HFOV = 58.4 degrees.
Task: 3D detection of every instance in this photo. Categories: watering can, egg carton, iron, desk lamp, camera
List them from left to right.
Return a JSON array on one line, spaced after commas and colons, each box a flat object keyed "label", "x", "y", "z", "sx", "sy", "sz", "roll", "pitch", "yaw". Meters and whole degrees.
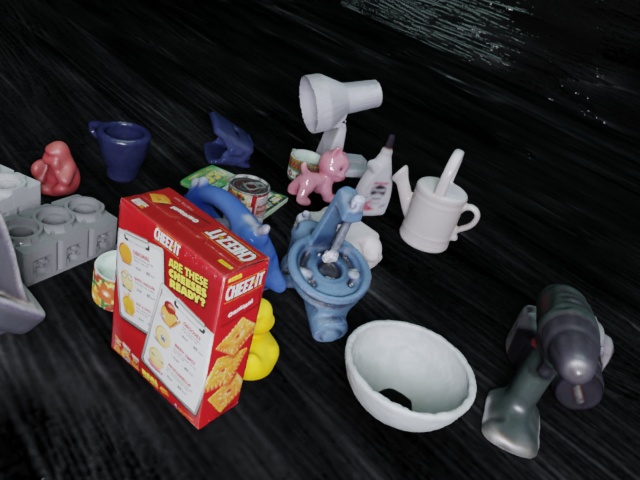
[{"label": "iron", "x": -0.153, "y": -0.019, "z": 0.851, "sx": 0.119, "sy": 0.141, "sz": 0.257, "roll": -14, "pitch": 42, "yaw": -40}, {"label": "egg carton", "x": 0.031, "y": 0.001, "z": 0.977, "sx": 0.150, "sy": 0.069, "sz": 0.107, "roll": 36, "pitch": 36, "yaw": 31}, {"label": "desk lamp", "x": 0.043, "y": -0.254, "z": 1.258, "sx": 0.204, "sy": 0.213, "sz": 0.117, "roll": 0, "pitch": 34, "yaw": -25}, {"label": "watering can", "x": 0.218, "y": -0.083, "z": 1.080, "sx": 0.173, "sy": 0.194, "sz": 0.101, "roll": 14, "pitch": 30, "yaw": -4}, {"label": "camera", "x": 0.355, "y": 0.166, "z": 0.829, "sx": 0.143, "sy": 0.101, "sz": 0.137, "roll": 20, "pitch": 31, "yaw": 7}]

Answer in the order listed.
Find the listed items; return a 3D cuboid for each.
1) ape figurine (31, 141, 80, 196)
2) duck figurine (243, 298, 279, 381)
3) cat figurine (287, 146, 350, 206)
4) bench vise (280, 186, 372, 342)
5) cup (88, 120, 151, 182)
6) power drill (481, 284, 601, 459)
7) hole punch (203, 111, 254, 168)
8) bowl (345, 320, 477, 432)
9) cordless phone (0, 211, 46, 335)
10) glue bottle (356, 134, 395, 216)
[{"label": "ape figurine", "x": -0.428, "y": -0.119, "z": 0.933, "sx": 0.076, "sy": 0.092, "sz": 0.077, "roll": -15, "pitch": 42, "yaw": -41}, {"label": "duck figurine", "x": -0.084, "y": 0.115, "z": 0.719, "sx": 0.077, "sy": 0.086, "sz": 0.104, "roll": 9, "pitch": 31, "yaw": -11}, {"label": "cat figurine", "x": 0.007, "y": -0.137, "z": 1.145, "sx": 0.128, "sy": 0.118, "sz": 0.067, "roll": -10, "pitch": 39, "yaw": -37}, {"label": "bench vise", "x": -0.002, "y": 0.004, "z": 0.807, "sx": 0.122, "sy": 0.220, "sz": 0.206, "roll": -9, "pitch": 39, "yaw": -36}, {"label": "cup", "x": -0.364, "y": -0.158, "z": 1.024, "sx": 0.117, "sy": 0.095, "sz": 0.092, "roll": 21, "pitch": 31, "yaw": 9}, {"label": "power drill", "x": 0.272, "y": 0.159, "z": 0.696, "sx": 0.075, "sy": 0.208, "sz": 0.230, "roll": 22, "pitch": 31, "yaw": 11}, {"label": "hole punch", "x": -0.188, "y": -0.212, "z": 1.201, "sx": 0.101, "sy": 0.091, "sz": 0.108, "roll": 3, "pitch": 33, "yaw": -21}, {"label": "bowl", "x": 0.104, "y": 0.180, "z": 0.714, "sx": 0.167, "sy": 0.075, "sz": 0.167, "roll": 12, "pitch": 31, "yaw": -7}, {"label": "cordless phone", "x": -0.382, "y": 0.010, "z": 0.652, "sx": 0.147, "sy": 0.185, "sz": 0.094, "roll": 34, "pitch": 35, "yaw": 28}, {"label": "glue bottle", "x": 0.116, "y": -0.128, "z": 1.126, "sx": 0.078, "sy": 0.173, "sz": 0.037, "roll": -5, "pitch": 36, "yaw": -31}]
